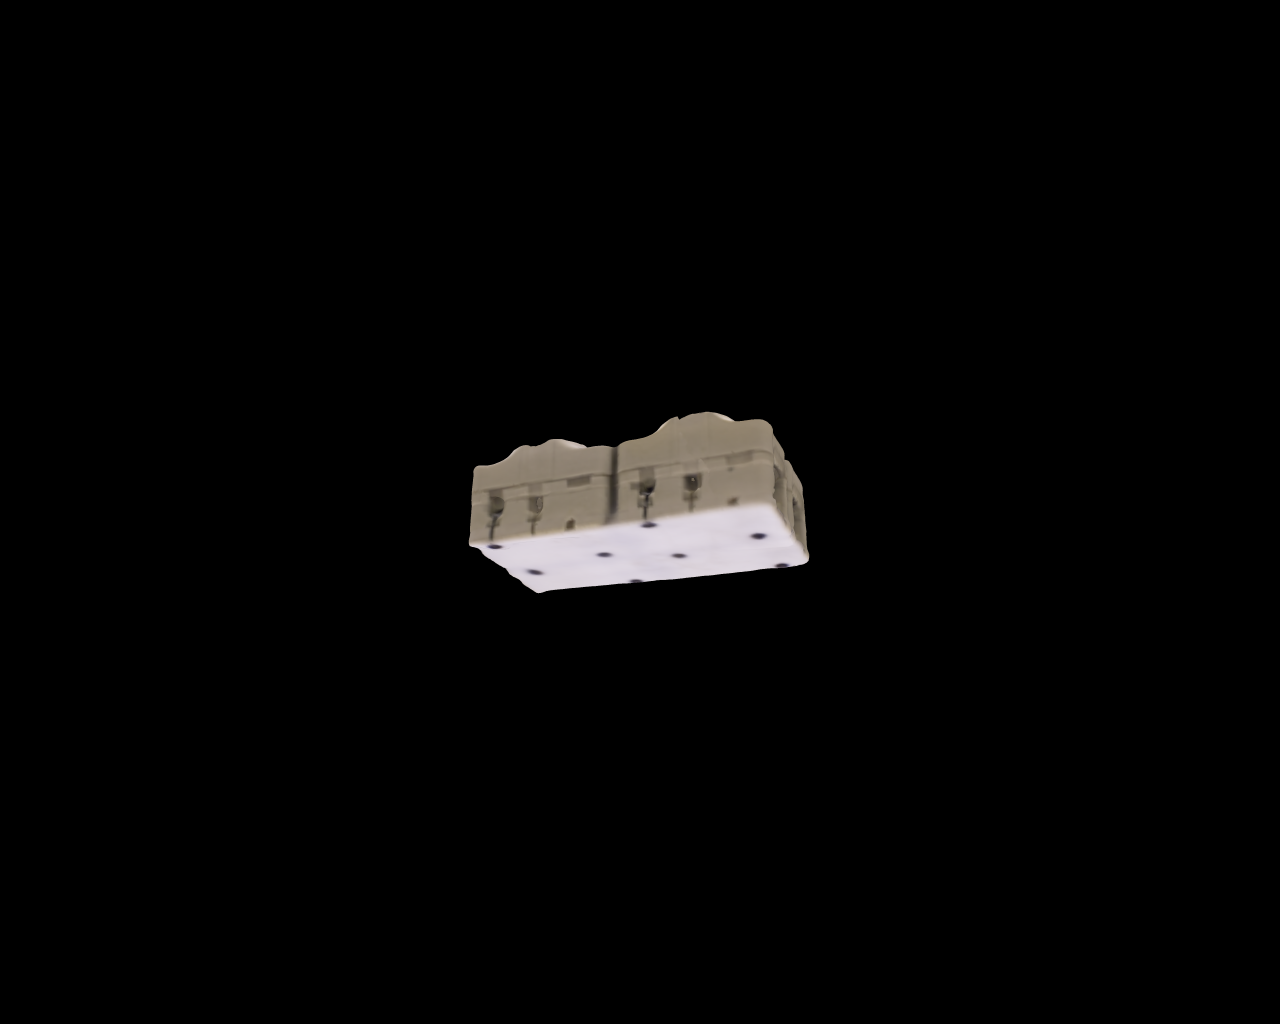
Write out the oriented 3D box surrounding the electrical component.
[{"bbox_3d":[0.001,-0.003,0.650,0.186,0.060,0.105,-8,-23,18],"label":"electrical component"}]
